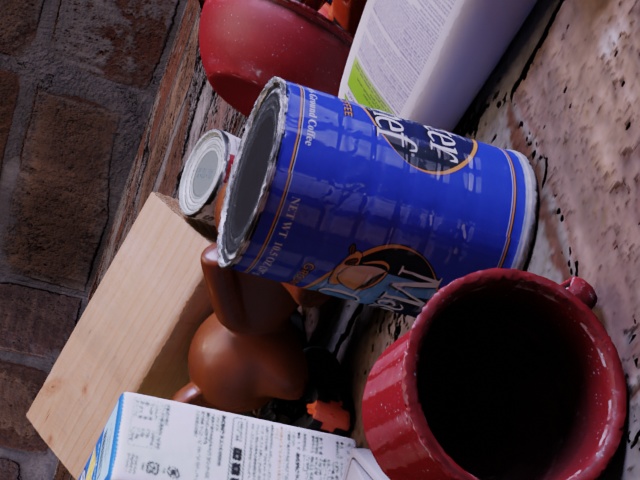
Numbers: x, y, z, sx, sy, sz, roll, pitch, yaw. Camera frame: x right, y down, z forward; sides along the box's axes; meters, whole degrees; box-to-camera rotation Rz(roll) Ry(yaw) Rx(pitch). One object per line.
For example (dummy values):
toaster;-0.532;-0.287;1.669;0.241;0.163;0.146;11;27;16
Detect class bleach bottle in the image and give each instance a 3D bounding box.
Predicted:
bleach bottle;0.054;-0.110;0.677;0.103;0.067;0.251;63;145;28

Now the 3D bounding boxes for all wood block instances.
wood block;-0.124;0.080;0.816;0.090;0.090;0.206;39;102;37

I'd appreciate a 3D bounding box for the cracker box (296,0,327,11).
cracker box;0.051;-0.268;0.711;0.213;0.072;0.164;-53;3;-28

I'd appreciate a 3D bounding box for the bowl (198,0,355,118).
bowl;-0.029;-0.119;0.774;0.055;0.162;0.162;-63;13;-11

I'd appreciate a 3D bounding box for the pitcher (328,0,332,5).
pitcher;0.000;-0.269;0.949;0.149;0.144;0.243;59;154;0

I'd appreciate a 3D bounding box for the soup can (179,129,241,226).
soup can;-0.043;-0.033;0.776;0.069;0.102;0.068;-36;44;45

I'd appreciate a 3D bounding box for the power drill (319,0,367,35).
power drill;-0.022;-0.215;0.841;0.188;0.057;0.184;40;151;29

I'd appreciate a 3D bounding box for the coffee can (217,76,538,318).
coffee can;0.028;-0.017;0.562;0.103;0.140;0.103;-165;90;-75

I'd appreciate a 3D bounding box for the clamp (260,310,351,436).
clamp;-0.022;0.117;0.810;0.210;0.036;0.164;-30;41;66

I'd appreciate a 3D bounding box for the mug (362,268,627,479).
mug;0.073;0.060;0.449;0.117;0.093;0.082;-47;-2;-23
